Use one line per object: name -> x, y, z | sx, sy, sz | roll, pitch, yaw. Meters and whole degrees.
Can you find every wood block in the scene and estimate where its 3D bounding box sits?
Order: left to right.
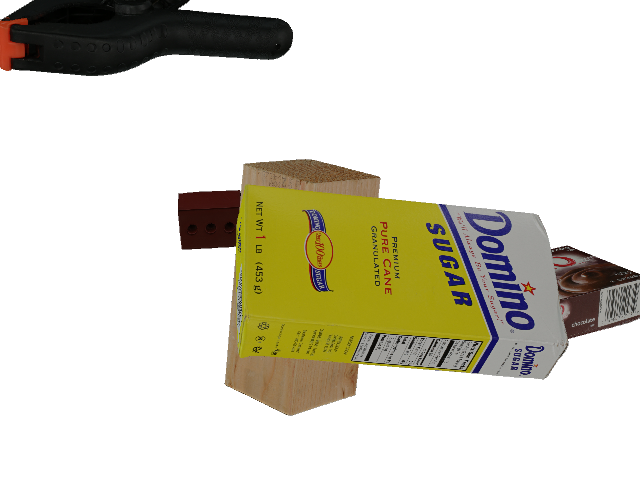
wood block -> -0.018, 0.037, 0.957 | 0.090, 0.206, 0.090 | 18, 18, 40

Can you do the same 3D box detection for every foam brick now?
foam brick -> -0.131, -0.025, 1.272 | 0.078, 0.053, 0.051 | -4, 28, -4

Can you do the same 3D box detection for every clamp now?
clamp -> -0.116, -0.134, 0.645 | 0.171, 0.039, 0.120 | -9, 30, -30

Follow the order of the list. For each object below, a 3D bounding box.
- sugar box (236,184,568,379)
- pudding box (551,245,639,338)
sugar box -> 0.042, 0.022, 0.591 | 0.176, 0.093, 0.048 | 3, -37, -8
pudding box -> 0.172, 0.040, 0.804 | 0.113, 0.039, 0.090 | -9, 20, -27
